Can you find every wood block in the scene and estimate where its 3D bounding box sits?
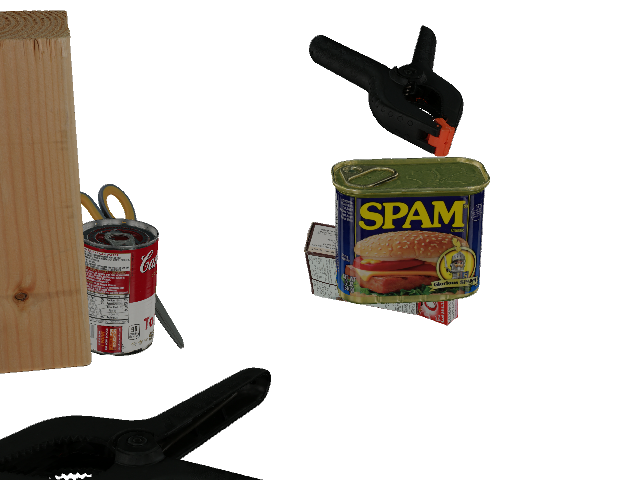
[{"bbox_3d":[-0.194,-0.030,0.656,0.090,0.206,0.090,-4,23,-13],"label":"wood block"}]

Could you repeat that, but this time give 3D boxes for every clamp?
[{"bbox_3d":[-0.097,0.119,0.584,0.209,0.036,0.165,-1,21,-14],"label":"clamp"},{"bbox_3d":[0.061,-0.133,0.910,0.120,0.039,0.171,-8,41,-9],"label":"clamp"}]

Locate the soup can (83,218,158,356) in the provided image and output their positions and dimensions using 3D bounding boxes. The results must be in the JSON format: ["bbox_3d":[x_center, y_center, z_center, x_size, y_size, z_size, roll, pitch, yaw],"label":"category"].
[{"bbox_3d":[-0.175,0.040,0.916,0.068,0.102,0.068,5,20,-2],"label":"soup can"}]

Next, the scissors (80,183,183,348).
[{"bbox_3d":[-0.199,0.018,1.171,0.016,0.201,0.096,-28,21,33],"label":"scissors"}]

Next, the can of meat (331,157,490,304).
[{"bbox_3d":[0.058,-0.006,0.712,0.102,0.084,0.057,-2,24,-2],"label":"can of meat"}]

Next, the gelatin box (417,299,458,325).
[{"bbox_3d":[0.138,0.056,1.362,0.073,0.089,0.030,18,34,36],"label":"gelatin box"}]

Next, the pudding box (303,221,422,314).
[{"bbox_3d":[0.044,0.028,1.031,0.113,0.039,0.090,9,-30,10],"label":"pudding box"}]
